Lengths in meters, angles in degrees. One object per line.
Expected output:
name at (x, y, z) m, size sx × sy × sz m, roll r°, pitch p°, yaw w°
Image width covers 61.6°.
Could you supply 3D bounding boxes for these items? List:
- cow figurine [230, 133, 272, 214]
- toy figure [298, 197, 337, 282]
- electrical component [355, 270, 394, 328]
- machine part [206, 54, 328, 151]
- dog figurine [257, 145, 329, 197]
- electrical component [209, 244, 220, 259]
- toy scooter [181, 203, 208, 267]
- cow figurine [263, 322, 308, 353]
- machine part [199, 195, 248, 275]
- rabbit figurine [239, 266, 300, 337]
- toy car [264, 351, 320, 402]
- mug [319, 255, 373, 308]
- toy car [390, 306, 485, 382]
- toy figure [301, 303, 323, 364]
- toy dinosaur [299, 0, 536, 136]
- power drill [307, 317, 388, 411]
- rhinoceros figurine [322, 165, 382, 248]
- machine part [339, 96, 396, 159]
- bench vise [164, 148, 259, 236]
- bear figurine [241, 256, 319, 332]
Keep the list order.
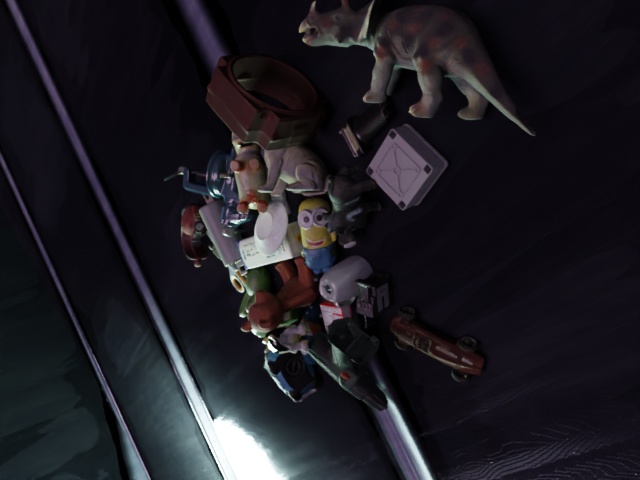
cow figurine at (-0.153, -0.165, 1.204) m, size 0.086 × 0.127 × 0.194 m, roll -7°, pitch 105°, yaw 6°
toy figure at (-0.006, -0.003, 1.165) m, size 0.089 × 0.082 × 0.179 m, roll -135°, pitch 31°, yaw -62°
electrical component at (0.112, 0.129, 1.106) m, size 0.048 × 0.075 × 0.119 m, roll 12°, pitch 112°, yaw 44°
machine part at (-0.100, -0.274, 1.048) m, size 0.202 × 0.201 × 0.087 m, roll 48°, pitch 133°, yaw 21°
dog figurine at (-0.050, -0.191, 1.127) m, size 0.172 × 0.121 × 0.190 m, roll 1°, pitch 88°, yaw 6°
electrical component at (-0.281, 0.023, 1.513) m, size 0.094 × 0.021 × 0.063 m, roll 34°, pitch 130°, yaw 31°
toy scooter at (-0.352, -0.004, 1.516) m, size 0.135 × 0.075 × 0.183 m, roll -116°, pitch 32°, yaw -42°
cow figurine at (-0.097, 0.236, 1.263) m, size 0.167 × 0.098 × 0.068 m, roll 150°, pitch 115°, yaw -65°
machine part at (-0.253, -0.018, 1.422) m, size 0.079 × 0.079 × 0.243 m, roll -28°, pitch 87°, yaw 49°
rabbit figurine at (-0.141, 0.152, 1.382) m, size 0.159 × 0.121 × 0.170 m, roll -51°, pitch 51°, yaw 53°
toy car at (-0.075, 0.330, 1.389) m, size 0.161 × 0.109 × 0.103 m, roll 58°, pitch 163°, yaw -7°
mug at (0.047, 0.096, 1.134) m, size 0.081 × 0.107 × 0.109 m, roll 34°, pitch 128°, yaw 33°
toy car at (0.221, 0.203, 1.043) m, size 0.202 × 0.053 × 0.089 m, roll 27°, pitch 122°, yaw 38°
toy figure at (-0.019, 0.227, 1.304) m, size 0.064 × 0.058 × 0.154 m, roll 8°, pitch 113°, yaw 24°
toy dinosaur at (0.163, -0.297, 0.832) m, size 0.405 × 0.131 × 0.192 m, roll 23°, pitch 124°, yaw 31°
power drill at (0.074, 0.266, 1.178) m, size 0.232 × 0.086 × 0.207 m, roll 37°, pitch 156°, yaw 18°
rhinoceros figurine at (0.057, -0.057, 1.042) m, size 0.073 × 0.112 × 0.190 m, roll 44°, pitch 160°, yaw 30°
machine part at (0.089, -0.213, 1.002) m, size 0.139 × 0.039 × 0.084 m, roll -41°, pitch 69°, yaw 50°
bench vise at (-0.251, -0.128, 1.323) m, size 0.241 × 0.129 × 0.223 m, roll 14°, pitch 111°, yaw 23°
bear figurine at (-0.099, 0.126, 1.235) m, size 0.120 × 0.196 × 0.132 m, roll -18°, pitch 93°, yaw 52°
